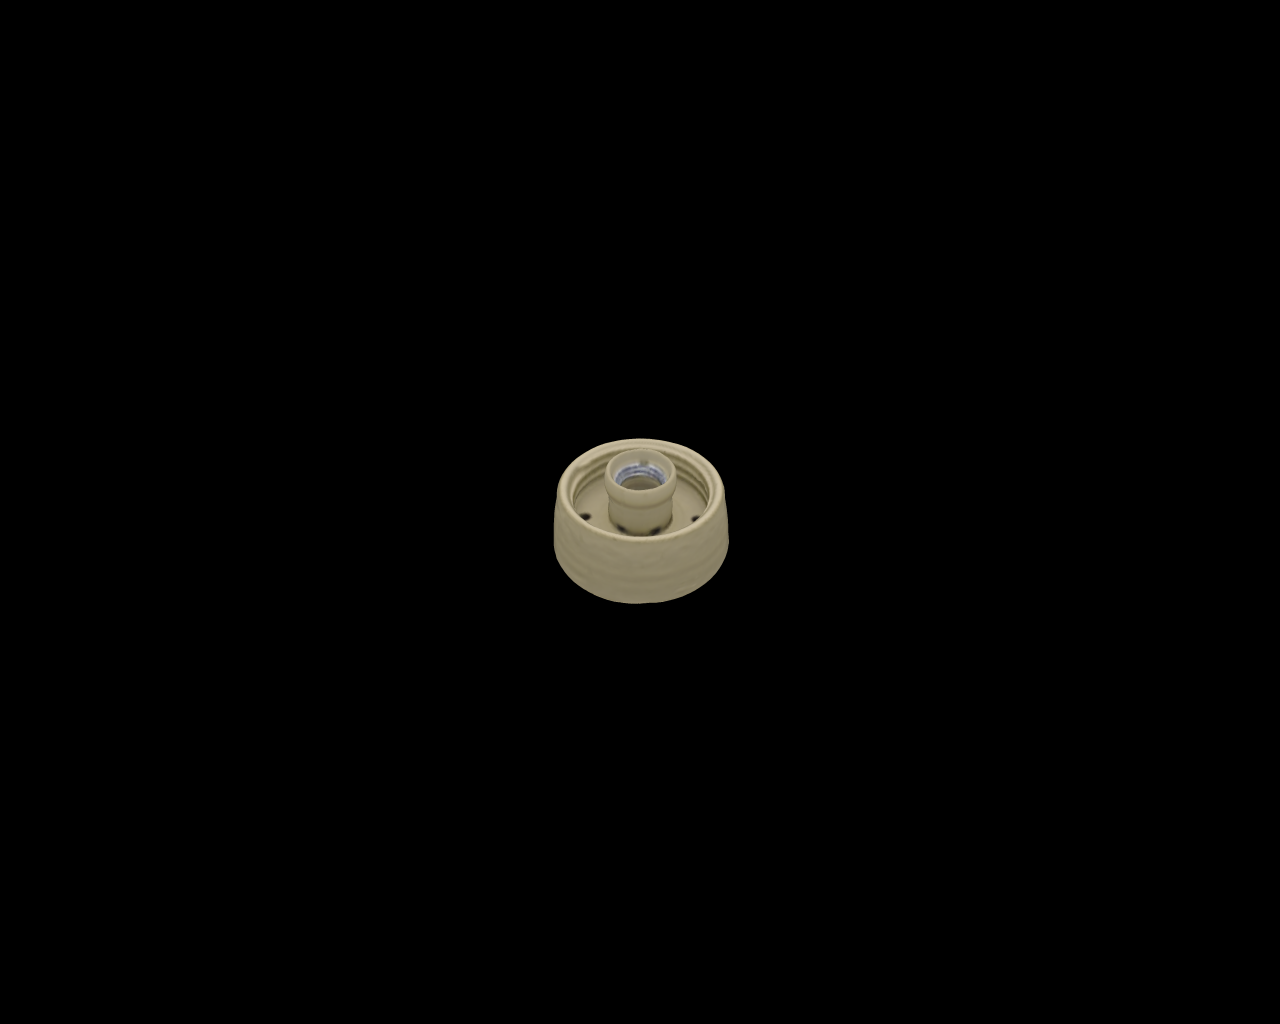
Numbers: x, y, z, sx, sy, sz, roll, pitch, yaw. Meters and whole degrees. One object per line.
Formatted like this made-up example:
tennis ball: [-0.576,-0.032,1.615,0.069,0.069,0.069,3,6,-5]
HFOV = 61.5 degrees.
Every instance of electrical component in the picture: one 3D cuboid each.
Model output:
electrical component: [0.001,-0.003,0.650,0.108,0.060,0.108,0,41,0]
